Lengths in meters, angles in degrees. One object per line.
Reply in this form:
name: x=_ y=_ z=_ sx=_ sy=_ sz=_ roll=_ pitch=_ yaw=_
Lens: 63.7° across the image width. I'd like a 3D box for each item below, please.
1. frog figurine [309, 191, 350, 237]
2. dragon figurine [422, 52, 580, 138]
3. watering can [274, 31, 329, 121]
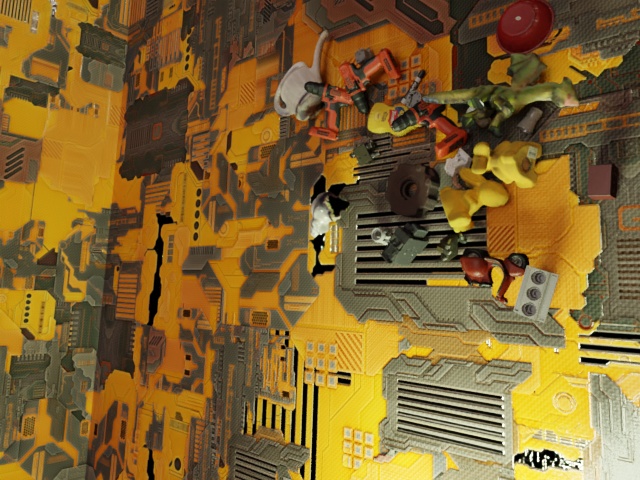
frog figurine: x=0.005 y=-0.089 z=1.765 sx=0.157 sy=0.121 sz=0.141 roll=-32 pitch=30 yaw=43
dragon figurine: x=0.491 y=-0.414 z=1.392 sx=0.244 sy=0.120 sz=0.416 roll=-45 pitch=47 yaw=-9
watering can: x=-0.044 y=-0.588 z=1.903 sx=0.343 sy=0.103 sz=0.228 roll=-48 pitch=56 yaw=22
